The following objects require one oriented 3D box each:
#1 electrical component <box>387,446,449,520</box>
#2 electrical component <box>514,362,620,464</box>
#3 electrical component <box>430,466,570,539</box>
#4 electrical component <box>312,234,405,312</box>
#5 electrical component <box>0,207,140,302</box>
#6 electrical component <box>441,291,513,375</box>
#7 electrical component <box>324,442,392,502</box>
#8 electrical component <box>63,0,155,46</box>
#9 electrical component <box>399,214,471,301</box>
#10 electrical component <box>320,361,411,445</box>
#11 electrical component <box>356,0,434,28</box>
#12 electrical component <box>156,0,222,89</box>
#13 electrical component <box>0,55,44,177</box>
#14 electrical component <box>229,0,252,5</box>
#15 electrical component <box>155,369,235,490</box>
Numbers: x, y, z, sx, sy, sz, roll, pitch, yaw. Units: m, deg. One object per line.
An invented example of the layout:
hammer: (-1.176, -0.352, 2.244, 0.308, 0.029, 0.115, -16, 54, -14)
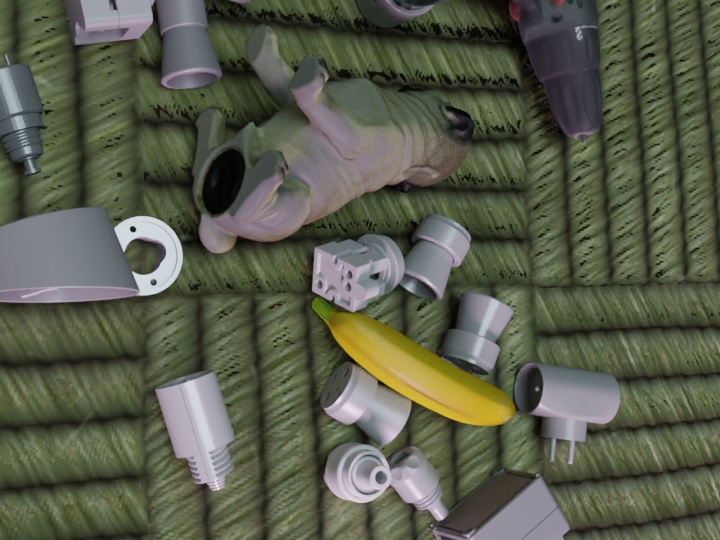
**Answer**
electrical component: (0.047, 0.168, 0.832, 0.035, 0.035, 0.061, -42, 106, -22)
electrical component: (0.169, 0.120, 0.888, 0.077, 0.043, 0.079, 10, 82, -24)
electrical component: (0.107, 0.208, 0.841, 0.096, 0.062, 0.061, -35, 100, -23)
electrical component: (0.000, 0.000, 0.812, 0.055, 0.066, 0.048, -20, 125, -42)
electrical component: (-0.200, -0.002, 0.696, 0.099, 0.099, 0.064, -15, 85, -26)
electrical component: (0.093, 0.051, 0.857, 0.045, 0.045, 0.055, 27, 75, -21)
electrical component: (0.002, 0.151, 0.797, 0.043, 0.062, 0.043, 2, 85, -25)
electrical component: (-0.177, -0.208, 0.749, 0.056, 0.050, 0.089, -13, 91, -25)
electrical component: (0.057, -0.010, 0.846, 0.045, 0.045, 0.055, 36, 72, -18)
electrical component: (0.004, 0.100, 0.811, 0.055, 0.045, 0.045, 34, 73, -18)
electrical component: (0.028, -0.221, 0.849, 0.055, 0.047, 0.055, 2, 85, -25)
electrical component: (-0.126, -0.168, 0.776, 0.044, 0.044, 0.065, -7, 84, -26)
electrical component: (-0.232, -0.102, 0.720, 0.040, 0.040, 0.078, -19, 94, -25)
electrical component: (-0.076, -0.265, 0.801, 0.074, 0.052, 0.138, 9, 82, -25)
electrical component: (-0.111, 0.115, 0.757, 0.043, 0.043, 0.081, -18, 93, -25)
